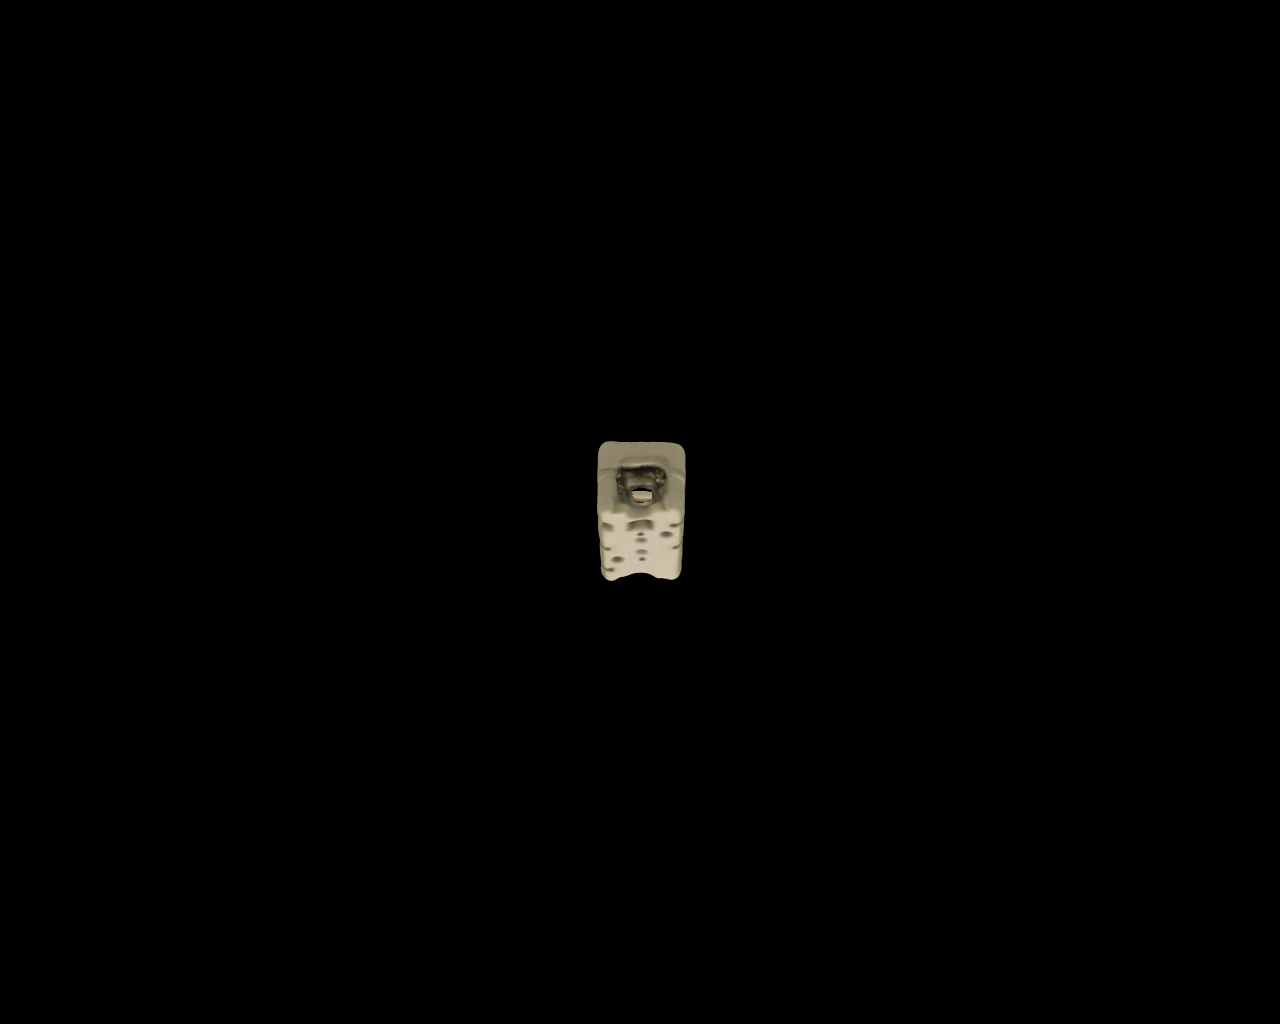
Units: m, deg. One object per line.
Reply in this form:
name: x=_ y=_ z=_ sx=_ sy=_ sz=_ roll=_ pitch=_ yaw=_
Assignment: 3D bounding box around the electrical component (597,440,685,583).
electrical component: x=0.001 y=-0.003 z=0.650 sx=0.050 sy=0.056 sz=0.089 roll=0 pitch=-32 yaw=0
